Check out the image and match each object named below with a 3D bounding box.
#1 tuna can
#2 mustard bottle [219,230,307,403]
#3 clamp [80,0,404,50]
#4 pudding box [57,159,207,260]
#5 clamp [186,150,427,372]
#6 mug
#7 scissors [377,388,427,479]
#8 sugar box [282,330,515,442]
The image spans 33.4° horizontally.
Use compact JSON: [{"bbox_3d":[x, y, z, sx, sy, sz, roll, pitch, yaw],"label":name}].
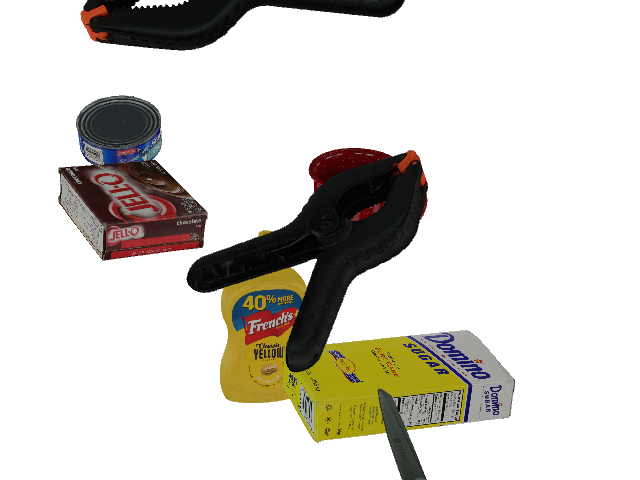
[{"bbox_3d":[-0.206,-0.110,1.096,0.086,0.034,0.086,2,44,-2],"label":"tuna can"},{"bbox_3d":[-0.060,0.081,1.163,0.096,0.192,0.058,-3,21,-13],"label":"mustard bottle"},{"bbox_3d":[-0.058,-0.180,0.723,0.210,0.165,0.036,-32,-17,-6],"label":"clamp"},{"bbox_3d":[-0.159,-0.028,0.890,0.089,0.039,0.114,-7,28,-32],"label":"pudding box"},{"bbox_3d":[0.009,0.009,0.680,0.171,0.120,0.039,-35,-38,-9],"label":"clamp"},{"bbox_3d":[0.046,-0.034,1.038,0.117,0.081,0.093,-4,32,-9],"label":"mug"},{"bbox_3d":[0.077,0.154,0.603,0.096,0.016,0.201,7,32,1],"label":"scissors"},{"bbox_3d":[0.065,0.120,0.905,0.176,0.048,0.093,-7,26,-17],"label":"sugar box"}]
